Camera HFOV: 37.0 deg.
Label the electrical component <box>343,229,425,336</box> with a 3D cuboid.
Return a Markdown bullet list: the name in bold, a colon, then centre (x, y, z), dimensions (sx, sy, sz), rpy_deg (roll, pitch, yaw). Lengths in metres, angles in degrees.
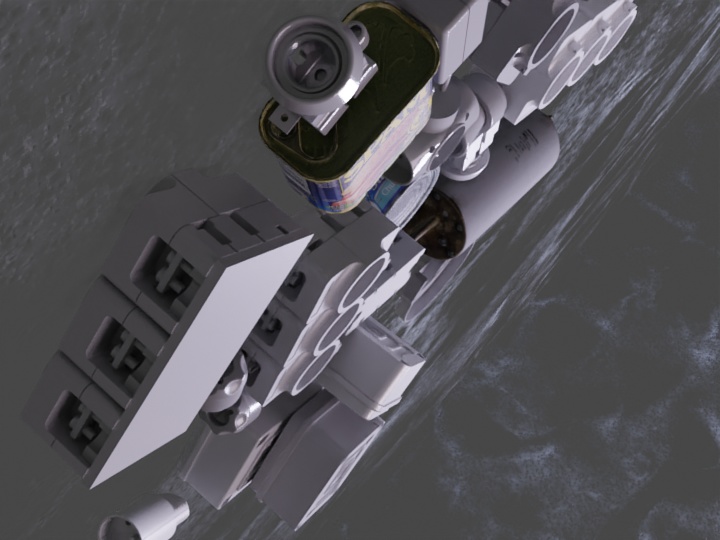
- **electrical component**: centre (0.000, 0.000, 0.870), dimensions (0.089, 0.056, 0.050), rpy_deg (-40, 164, -40)

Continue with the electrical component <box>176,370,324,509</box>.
- **electrical component**: centre (-0.095, 0.139, 0.949), dimensions (0.109, 0.056, 0.108), rpy_deg (-34, 160, -52)

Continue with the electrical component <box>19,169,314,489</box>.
- **electrical component**: centre (-0.103, 0.027, 0.556), dimensions (0.150, 0.062, 0.089), rpy_deg (-55, 167, 24)

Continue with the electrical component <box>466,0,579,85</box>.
- **electrical component**: centre (0.110, -0.175, 0.735), dimensions (0.089, 0.056, 0.050), rpy_deg (-54, 168, 16)

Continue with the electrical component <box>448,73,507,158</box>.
- **electrical component**: centre (0.080, -0.119, 0.825), dimensions (0.055, 0.045, 0.045), rpy_deg (-45, 167, -27)

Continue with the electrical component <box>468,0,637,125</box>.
- **electrical component**: centre (0.161, -0.188, 0.867), dimensions (0.150, 0.062, 0.089), rpy_deg (-39, 164, -42)

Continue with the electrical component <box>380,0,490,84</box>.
- **electrical component**: centre (0.053, -0.157, 0.603), dimensions (0.076, 0.047, 0.065), rpy_deg (-48, 168, -11)

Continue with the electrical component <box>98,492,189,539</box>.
- **electrical component**: centre (-0.177, 0.210, 0.897), dimensions (0.043, 0.043, 0.081), rpy_deg (-55, 168, 21)

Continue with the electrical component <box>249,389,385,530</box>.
- **electrical component**: centre (-0.039, 0.161, 0.939), dimensions (0.078, 0.057, 0.113), rpy_deg (-34, 160, -53)

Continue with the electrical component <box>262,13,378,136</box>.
- **electrical component**: centre (-0.021, -0.097, 0.522), dimensions (0.066, 0.048, 0.055), rpy_deg (-51, 176, 3)

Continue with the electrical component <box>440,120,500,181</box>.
- **electrical component**: centre (0.085, -0.106, 0.884), dimensions (0.066, 0.048, 0.055), rpy_deg (-45, 160, -25)

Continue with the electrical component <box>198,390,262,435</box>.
- **electrical component**: centre (-0.097, 0.103, 0.861), dimensions (0.043, 0.043, 0.062), rpy_deg (-57, 168, 30)

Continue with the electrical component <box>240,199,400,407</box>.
- **electrical component**: centre (-0.038, 0.022, 0.782), dimensions (0.089, 0.062, 0.150), rpy_deg (-38, 163, -45)

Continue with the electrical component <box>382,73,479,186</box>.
- **electrical component**: centre (0.047, -0.107, 0.741), dimensions (0.077, 0.044, 0.079), rpy_deg (-44, 167, -26)

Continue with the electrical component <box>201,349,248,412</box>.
- **electrical component**: centre (-0.105, 0.081, 0.765), dimensions (0.043, 0.043, 0.062), rpy_deg (-42, 167, -33)

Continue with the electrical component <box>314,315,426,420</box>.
- **electrical component**: centre (-0.010, 0.069, 0.907), dimensions (0.057, 0.113, 0.078), rpy_deg (-55, 168, 10)
